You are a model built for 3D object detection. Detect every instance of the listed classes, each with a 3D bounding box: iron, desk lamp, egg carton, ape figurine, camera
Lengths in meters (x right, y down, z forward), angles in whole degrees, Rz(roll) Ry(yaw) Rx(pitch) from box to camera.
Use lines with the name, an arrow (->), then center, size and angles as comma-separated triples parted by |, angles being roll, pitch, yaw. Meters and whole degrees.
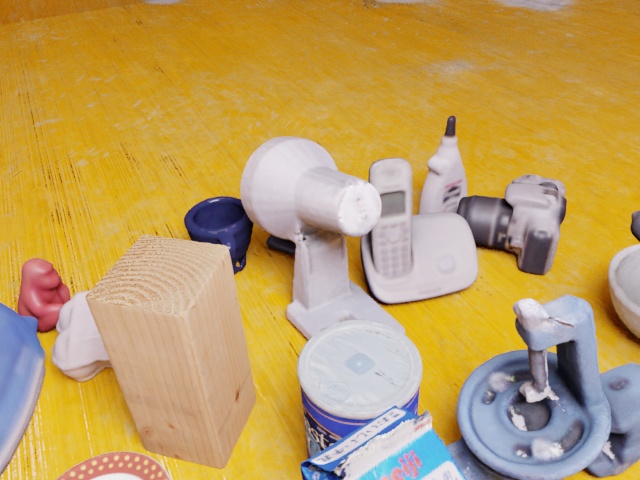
iron -> -0.361, 0.145, 0.556 | 0.119, 0.142, 0.258 | -9, 36, -7
desk lamp -> 0.006, 0.002, 0.661 | 0.118, 0.214, 0.202 | -24, 41, -26
egg carton -> -0.228, 0.102, 0.665 | 0.150, 0.069, 0.107 | -11, 37, -11
ape figurine -> -0.339, 0.063, 0.708 | 0.076, 0.092, 0.077 | -5, 36, -2
camera -> 0.263, -0.039, 0.792 | 0.136, 0.101, 0.143 | 10, 38, 18

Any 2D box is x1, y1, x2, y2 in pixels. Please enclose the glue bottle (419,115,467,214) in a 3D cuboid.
glue bottle -> 0.179, -0.095, 0.815 | 0.078, 0.173, 0.037 | -27, 42, -28

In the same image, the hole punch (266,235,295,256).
hole punch -> -0.021, -0.038, 0.822 | 0.108, 0.091, 0.101 | 16, 40, 25

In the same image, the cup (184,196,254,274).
cup -> -0.125, 0.009, 0.764 | 0.092, 0.095, 0.117 | -14, 37, -14

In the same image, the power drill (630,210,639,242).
power drill -> 0.370, 0.094, 0.510 | 0.228, 0.209, 0.076 | 29, 47, 36

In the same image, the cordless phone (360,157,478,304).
cordless phone -> 0.122, -0.018, 0.703 | 0.148, 0.185, 0.094 | -11, 37, -10

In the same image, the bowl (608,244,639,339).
bowl -> 0.405, 0.077, 0.644 | 0.167, 0.075, 0.167 | -2, 36, 2

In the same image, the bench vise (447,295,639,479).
bench vise -> 0.205, 0.116, 0.483 | 0.208, 0.220, 0.121 | -22, 40, -24
